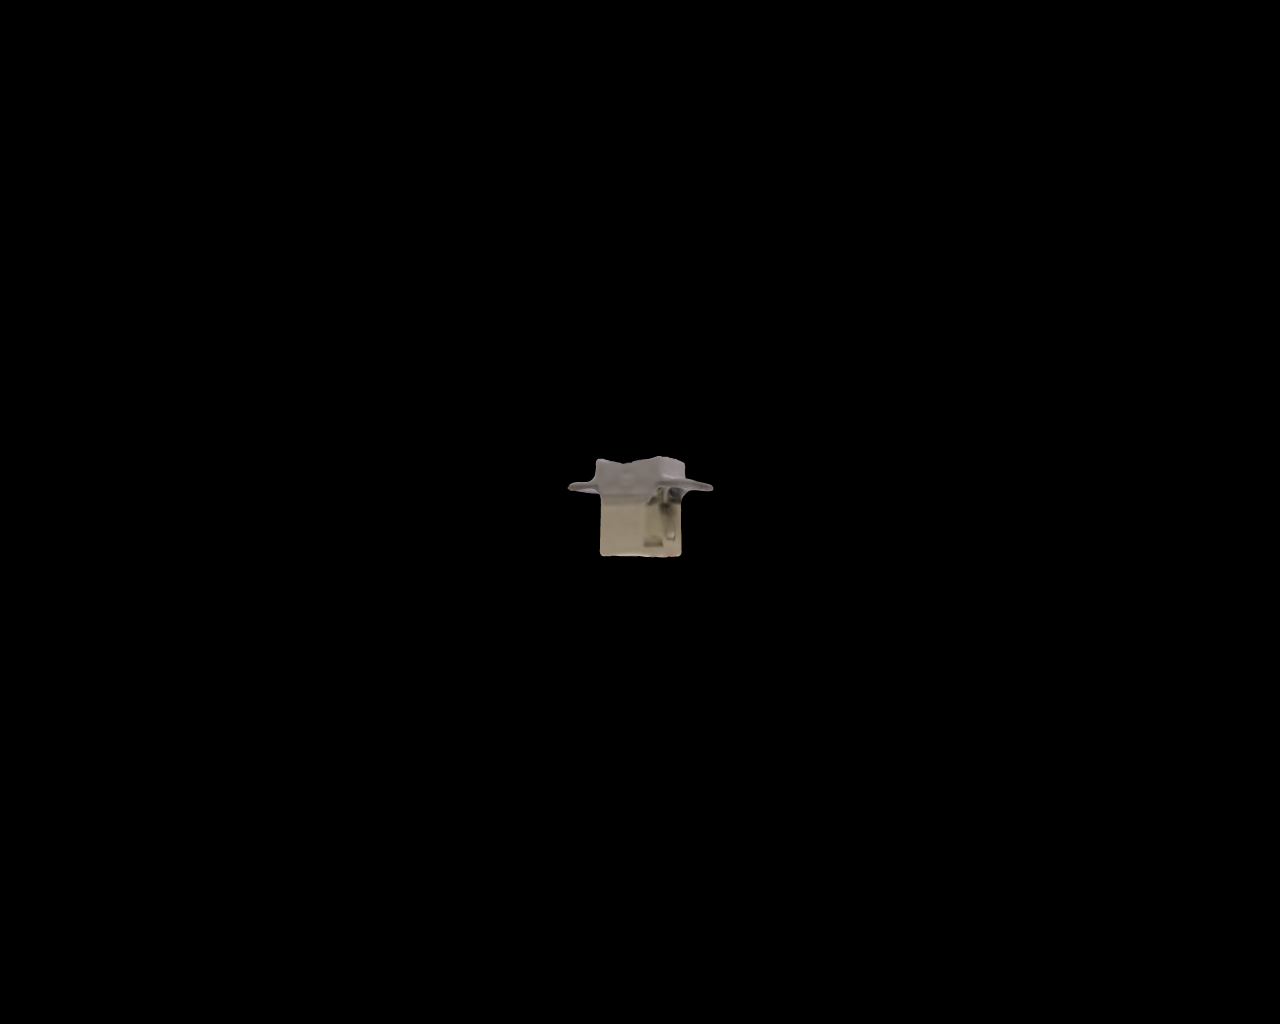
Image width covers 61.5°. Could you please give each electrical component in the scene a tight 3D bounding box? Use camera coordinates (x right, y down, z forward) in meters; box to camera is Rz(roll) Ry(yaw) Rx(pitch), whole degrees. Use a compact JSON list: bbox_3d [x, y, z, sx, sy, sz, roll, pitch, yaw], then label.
[{"bbox_3d":[0.001,-0.003,0.650,0.081,0.063,0.042,-2,-4,27],"label":"electrical component"}]
